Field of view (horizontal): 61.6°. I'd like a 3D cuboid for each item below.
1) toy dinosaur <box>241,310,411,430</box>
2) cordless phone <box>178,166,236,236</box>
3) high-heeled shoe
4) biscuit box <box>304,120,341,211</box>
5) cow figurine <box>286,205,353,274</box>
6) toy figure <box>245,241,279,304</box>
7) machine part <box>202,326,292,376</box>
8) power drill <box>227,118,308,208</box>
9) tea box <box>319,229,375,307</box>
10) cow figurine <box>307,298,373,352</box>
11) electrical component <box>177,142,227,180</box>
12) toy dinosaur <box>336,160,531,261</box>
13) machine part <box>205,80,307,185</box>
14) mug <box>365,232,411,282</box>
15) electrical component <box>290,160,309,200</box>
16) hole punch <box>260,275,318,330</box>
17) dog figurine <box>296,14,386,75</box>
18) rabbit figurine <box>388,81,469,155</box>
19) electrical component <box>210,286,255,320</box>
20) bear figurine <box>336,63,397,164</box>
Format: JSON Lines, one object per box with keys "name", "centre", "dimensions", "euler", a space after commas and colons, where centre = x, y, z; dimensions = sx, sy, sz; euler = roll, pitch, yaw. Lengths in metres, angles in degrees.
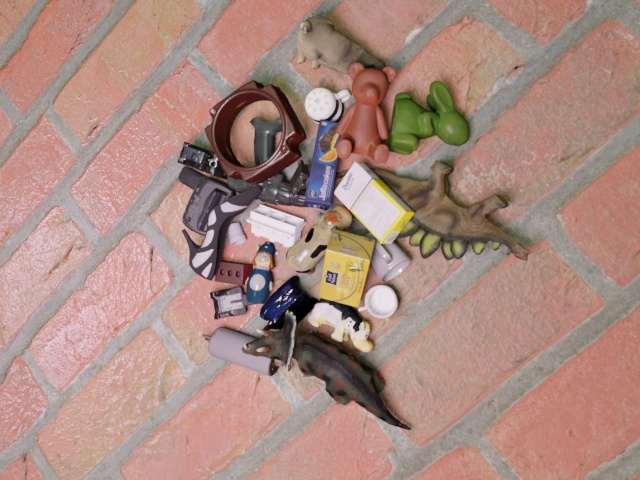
{"name": "toy dinosaur", "centre": [0.028, 0.282, 1.167], "dimensions": [0.405, 0.192, 0.131], "euler": [26, 79, 16]}
{"name": "cordless phone", "centre": [-0.319, -0.104, 1.381], "dimensions": [0.184, 0.088, 0.146], "euler": [31, 99, 29]}
{"name": "high-heeled shoe", "centre": [-0.217, -0.013, 1.286], "dimensions": [0.249, 0.086, 0.145], "euler": [-31, 97, 9]}
{"name": "biscuit box", "centre": [0.010, -0.172, 1.242], "dimensions": [0.063, 0.059, 0.202], "euler": [10, 79, -1]}
{"name": "cow figurine", "centre": [-0.003, -0.004, 1.233], "dimensions": [0.195, 0.127, 0.085], "euler": [-46, 78, 14]}
{"name": "toy figure", "centre": [-0.140, 0.077, 1.308], "dimensions": [0.064, 0.058, 0.154], "euler": [14, 83, -21]}
{"name": "machine part", "centre": [-0.181, 0.269, 1.307], "dimensions": [0.243, 0.079, 0.079], "euler": [15, 92, 20]}
{"name": "power drill", "centre": [-0.108, -0.189, 1.309], "dimensions": [0.232, 0.086, 0.207], "euler": [7, 97, 19]}
{"name": "tea box", "centre": [0.058, 0.065, 1.178], "dimensions": [0.098, 0.169, 0.068], "euler": [13, 49, 7]}
{"name": "cow figurine", "centre": [0.061, 0.185, 1.236], "dimensions": [0.167, 0.068, 0.098], "euler": [28, 91, 17]}
{"name": "electrical component", "centre": [-0.281, -0.194, 1.332], "dimensions": [0.115, 0.134, 0.058], "euler": [19, 92, 18]}
{"name": "toy dinosaur", "centre": [0.235, -0.074, 1.169], "dimensions": [0.472, 0.105, 0.198], "euler": [37, 104, 28]}
{"name": "machine part", "centre": [-0.150, -0.246, 1.238], "dimensions": [0.201, 0.087, 0.201], "euler": [-30, 81, 18]}
{"name": "mug", "centre": [0.136, 0.027, 1.199], "dimensions": [0.081, 0.109, 0.107], "euler": [-42, 65, 9]}
{"name": "electrical component", "centre": [-0.048, -0.139, 1.229], "dimensions": [0.063, 0.021, 0.094], "euler": [-55, 30, 39]}
{"name": "hole punch", "centre": [-0.083, 0.145, 1.265], "dimensions": [0.142, 0.115, 0.092], "euler": [-42, 68, 12]}
{"name": "dog figurine", "centre": [0.055, -0.421, 1.213], "dimensions": [0.191, 0.172, 0.121], "euler": [32, 109, 25]}
{"name": "rabbit figurine", "centre": [0.244, -0.258, 1.185], "dimensions": [0.170, 0.121, 0.159], "euler": [7, 83, 1]}
{"name": "electrical component", "centre": [-0.208, 0.151, 1.333], "dimensions": [0.119, 0.048, 0.074], "euler": [-13, 85, -22]}
{"name": "bear figurine", "centre": [0.104, -0.278, 1.166], "dimensions": [0.120, 0.132, 0.195], "euler": [10, 114, -4]}
